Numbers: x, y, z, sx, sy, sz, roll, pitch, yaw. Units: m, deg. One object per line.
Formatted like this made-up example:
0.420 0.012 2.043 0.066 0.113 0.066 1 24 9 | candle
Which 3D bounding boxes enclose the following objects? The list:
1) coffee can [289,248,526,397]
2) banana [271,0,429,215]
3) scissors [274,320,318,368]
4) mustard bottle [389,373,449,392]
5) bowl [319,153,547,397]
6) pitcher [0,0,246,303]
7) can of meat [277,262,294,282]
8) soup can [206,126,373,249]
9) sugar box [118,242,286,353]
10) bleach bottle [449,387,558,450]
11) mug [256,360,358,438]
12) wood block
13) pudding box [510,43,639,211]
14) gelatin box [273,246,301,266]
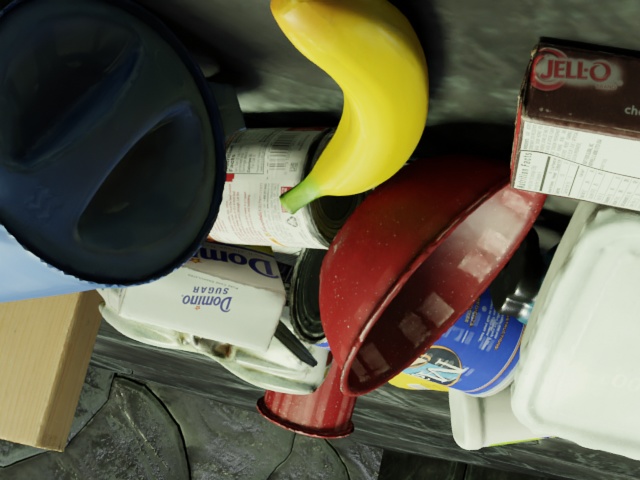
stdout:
0.064 0.040 0.723 0.140 0.103 0.103 20 165 -26 | coffee can
0.016 -0.059 0.457 0.037 0.069 0.198 55 168 18 | banana
-0.081 0.027 0.747 0.096 0.016 0.202 6 -152 -29 | scissors
0.162 0.139 1.134 0.192 0.058 0.096 3 164 39 | mustard bottle
0.051 0.008 0.576 0.055 0.162 0.162 42 176 19 | bowl
-0.162 -0.030 0.546 0.243 0.145 0.149 -12 143 45 | pitcher
-0.025 0.064 0.884 0.057 0.084 0.102 11 147 23 | can of meat
-0.030 -0.030 0.601 0.102 0.068 0.068 3 164 34 | soup can
-0.079 0.007 0.686 0.093 0.048 0.176 15 -165 -15 | sugar box
0.253 0.153 1.005 0.251 0.068 0.102 -4 172 -1 | bleach bottle
-0.009 0.120 0.979 0.093 0.081 0.117 8 -168 -31 | mug
-0.244 0.069 0.917 0.091 0.206 0.090 12 167 5 | wood block
0.139 -0.042 0.453 0.113 0.039 0.090 13 167 10 | pudding box
-0.005 0.001 0.791 0.089 0.030 0.073 18 165 -18 | gelatin box
